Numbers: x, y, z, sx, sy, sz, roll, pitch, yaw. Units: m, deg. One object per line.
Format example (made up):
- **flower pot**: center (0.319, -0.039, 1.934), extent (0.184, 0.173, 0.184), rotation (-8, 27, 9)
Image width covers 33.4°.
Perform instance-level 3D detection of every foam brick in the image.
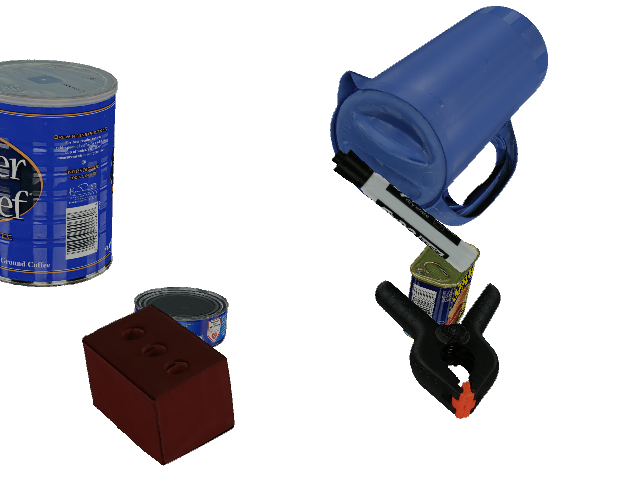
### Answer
- **foam brick**: center (-0.095, 0.084, 0.627), extent (0.052, 0.051, 0.078), rotation (-26, 39, -35)

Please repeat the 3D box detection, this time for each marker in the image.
- **marker**: center (0.058, -0.022, 0.745), extent (0.121, 0.020, 0.020), rotation (39, -3, -3)

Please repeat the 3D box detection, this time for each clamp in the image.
- **clamp**: center (0.127, 0.091, 0.974), extent (0.120, 0.039, 0.171), rotation (-8, 40, -9)

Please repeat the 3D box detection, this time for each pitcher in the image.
- **pitcher**: center (0.136, -0.134, 1.079), extent (0.145, 0.149, 0.242), rotation (21, 44, 31)

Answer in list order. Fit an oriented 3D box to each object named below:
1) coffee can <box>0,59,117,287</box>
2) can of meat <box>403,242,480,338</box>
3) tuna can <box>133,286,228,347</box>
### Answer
- **coffee can**: center (-0.201, -0.051, 0.777), extent (0.103, 0.140, 0.103), rotation (5, 22, -2)
- **can of meat**: center (0.133, 0.057, 1.187), extent (0.057, 0.084, 0.102), rotation (19, 31, 18)
- **tuna can**: center (-0.128, 0.072, 0.979), extent (0.086, 0.034, 0.086), rotation (4, 15, -1)
